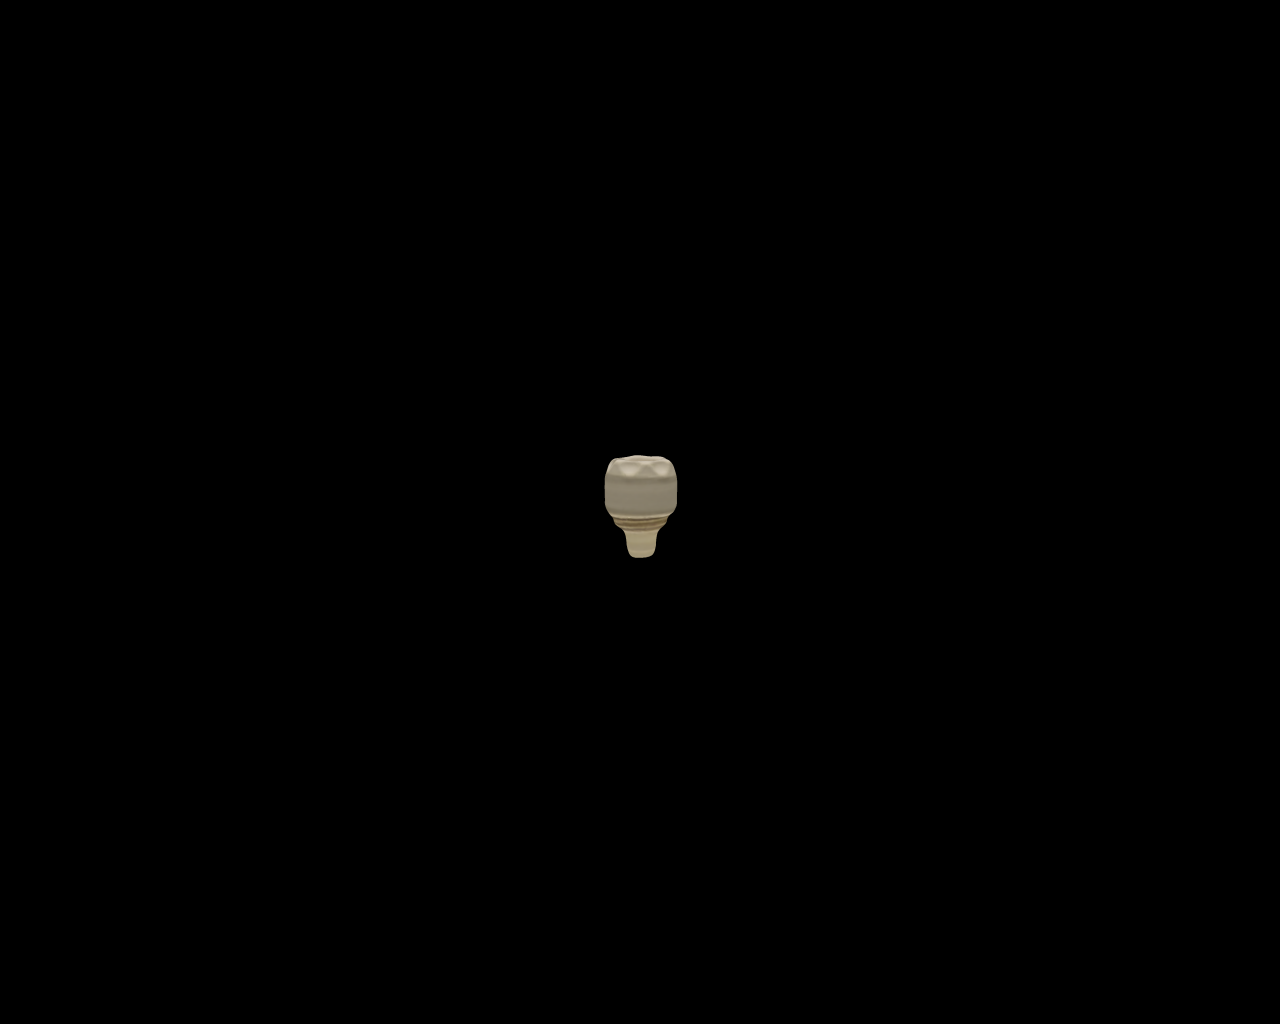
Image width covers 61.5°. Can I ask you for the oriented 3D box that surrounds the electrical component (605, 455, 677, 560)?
[{"bbox_3d":[0.001,-0.003,0.650,0.043,0.062,0.043,0,9,0],"label":"electrical component"}]
